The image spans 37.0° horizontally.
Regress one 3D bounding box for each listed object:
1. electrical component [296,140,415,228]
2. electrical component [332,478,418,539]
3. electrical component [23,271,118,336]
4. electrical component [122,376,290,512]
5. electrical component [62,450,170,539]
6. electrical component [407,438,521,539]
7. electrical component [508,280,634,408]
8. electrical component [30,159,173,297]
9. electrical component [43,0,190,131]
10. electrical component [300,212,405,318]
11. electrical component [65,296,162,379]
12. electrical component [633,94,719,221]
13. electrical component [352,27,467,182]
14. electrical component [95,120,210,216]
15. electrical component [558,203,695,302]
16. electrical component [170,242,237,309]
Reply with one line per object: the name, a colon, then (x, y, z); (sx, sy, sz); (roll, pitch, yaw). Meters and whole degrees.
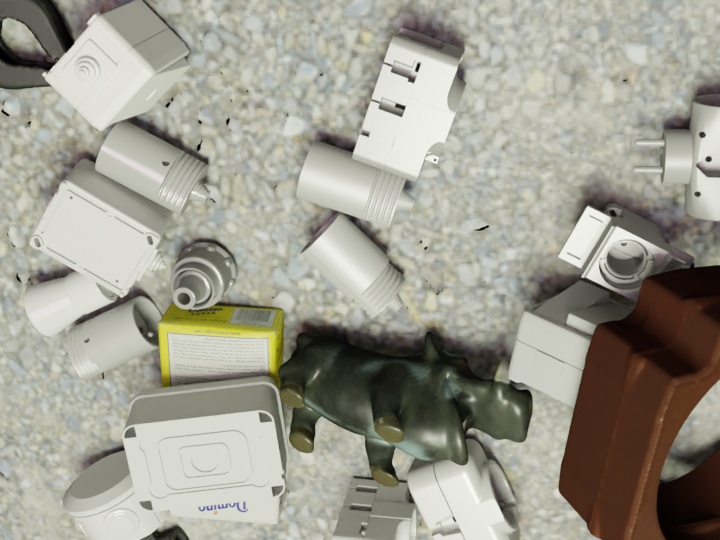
electrical component: (0.000, -0.060, 0.769); (0.081, 0.043, 0.043); (19, 114, 3)
electrical component: (0.014, 0.209, 0.848); (0.056, 0.089, 0.050); (3, 112, 9)
electrical component: (-0.225, 0.020, 0.845); (0.065, 0.044, 0.044); (-24, 105, 13)
electrical component: (-0.113, 0.128, 0.803); (0.113, 0.057, 0.078); (-7, 112, 1)
electrical component: (-0.199, 0.188, 0.886); (0.080, 0.080, 0.051); (-18, 112, 17)
electrical component: (0.085, 0.184, 0.839); (0.059, 0.054, 0.095); (-24, 96, 18)
electrical component: (0.159, 0.049, 0.760); (0.062, 0.096, 0.061); (25, 118, 33)
electrical component: (-0.186, -0.031, 0.810); (0.096, 0.061, 0.061); (31, 114, -11)
electrical component: (-0.165, -0.138, 0.740); (0.062, 0.096, 0.061); (-41, 100, 22)
electrical component: (0.000, 0.000, 0.793); (0.081, 0.043, 0.043); (44, 112, -8)
electrical component: (-0.199, 0.056, 0.853); (0.081, 0.043, 0.043); (-24, 105, 19)
electrical component: (0.224, -0.076, 0.721); (0.079, 0.043, 0.077); (2, 112, 10)
electrical component: (0.038, -0.112, 0.738); (0.056, 0.050, 0.089); (20, 113, 2)
electrical component: (-0.148, -0.073, 0.792); (0.081, 0.043, 0.043); (28, 114, -1)
electrical component: (0.183, -0.014, 0.743); (0.081, 0.063, 0.042); (27, 113, -1)
electrical component: (-0.123, 0.010, 0.810); (0.048, 0.062, 0.048); (4, 112, 9)
